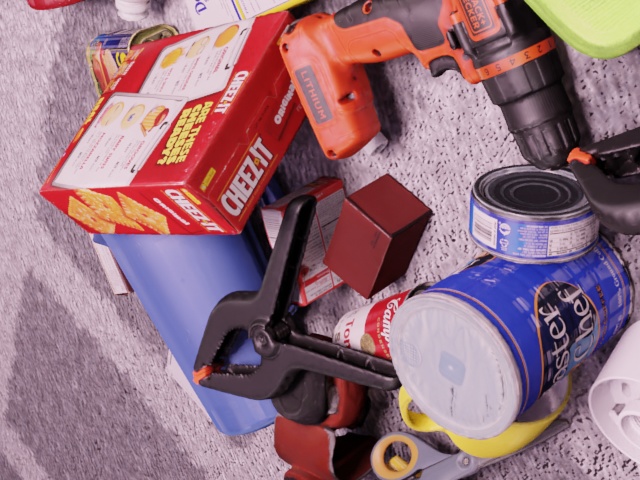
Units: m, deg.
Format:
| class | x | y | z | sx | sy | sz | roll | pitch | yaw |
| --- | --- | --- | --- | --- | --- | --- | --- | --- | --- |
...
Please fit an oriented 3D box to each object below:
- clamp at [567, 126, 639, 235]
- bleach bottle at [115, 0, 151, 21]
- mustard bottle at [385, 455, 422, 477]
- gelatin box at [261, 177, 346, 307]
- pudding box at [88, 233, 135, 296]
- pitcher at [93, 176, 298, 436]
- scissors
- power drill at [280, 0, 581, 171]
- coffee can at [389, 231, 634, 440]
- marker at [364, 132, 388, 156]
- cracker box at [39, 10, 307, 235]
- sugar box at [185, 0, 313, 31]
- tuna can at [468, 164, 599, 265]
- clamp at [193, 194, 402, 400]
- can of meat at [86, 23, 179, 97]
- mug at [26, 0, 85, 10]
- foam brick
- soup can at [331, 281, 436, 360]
| class | x | y | z | sx | sy | sz | roll | pitch | yaw |
| --- | --- | --- | --- | --- | --- | --- | --- | --- | --- |
| clamp | 0.208 | -0.024 | 0.610 | 0.172 | 0.120 | 0.039 | 3 | 137 | 52 |
| bleach bottle | -0.157 | -0.299 | 0.870 | 0.102 | 0.068 | 0.251 | -108 | 18 | -44 |
| mustard bottle | 0.123 | 0.267 | 0.929 | 0.192 | 0.058 | 0.096 | 49 | 139 | 15 |
| gelatin box | -0.006 | 0.001 | 0.893 | 0.030 | 0.073 | 0.089 | 8 | 120 | 46 |
| pudding box | -0.184 | -0.012 | 1.073 | 0.039 | 0.089 | 0.113 | -13 | 103 | 52 |
| pitcher | -0.089 | 0.050 | 0.988 | 0.149 | 0.144 | 0.243 | -7 | 112 | 63 |
| scissors | 0.111 | 0.172 | 0.886 | 0.202 | 0.016 | 0.096 | -45 | 49 | 25 |
| power drill | 0.072 | -0.116 | 0.729 | 0.188 | 0.057 | 0.184 | -17 | 99 | 41 |
| coffee can | 0.130 | 0.055 | 0.718 | 0.103 | 0.140 | 0.103 | 27 | 132 | 36 |
| marker | 0.009 | -0.116 | 0.845 | 0.121 | 0.020 | 0.020 | 50 | 141 | 13 |
| cracker box | -0.109 | -0.086 | 0.846 | 0.214 | 0.164 | 0.072 | 1 | 146 | 48 |
| sugar box | -0.046 | -0.218 | 0.824 | 0.177 | 0.048 | 0.093 | -6 | 108 | 54 |
| tuna can | 0.141 | -0.019 | 0.704 | 0.086 | 0.085 | 0.034 | 23 | 127 | 39 |
| clamp | -0.029 | 0.082 | 0.865 | 0.210 | 0.036 | 0.164 | -41 | 77 | 39 |
| can of meat | -0.167 | -0.148 | 0.996 | 0.084 | 0.057 | 0.102 | 10 | 120 | 48 |
| mug | -0.244 | -0.266 | 0.991 | 0.117 | 0.093 | 0.081 | -125 | 18 | -63 |
| foam brick | 0.045 | -0.002 | 0.852 | 0.053 | 0.051 | 0.078 | 42 | 139 | 20 |
| soup can | 0.064 | 0.078 | 0.868 | 0.102 | 0.068 | 0.068 | -26 | 93 | 53 |
